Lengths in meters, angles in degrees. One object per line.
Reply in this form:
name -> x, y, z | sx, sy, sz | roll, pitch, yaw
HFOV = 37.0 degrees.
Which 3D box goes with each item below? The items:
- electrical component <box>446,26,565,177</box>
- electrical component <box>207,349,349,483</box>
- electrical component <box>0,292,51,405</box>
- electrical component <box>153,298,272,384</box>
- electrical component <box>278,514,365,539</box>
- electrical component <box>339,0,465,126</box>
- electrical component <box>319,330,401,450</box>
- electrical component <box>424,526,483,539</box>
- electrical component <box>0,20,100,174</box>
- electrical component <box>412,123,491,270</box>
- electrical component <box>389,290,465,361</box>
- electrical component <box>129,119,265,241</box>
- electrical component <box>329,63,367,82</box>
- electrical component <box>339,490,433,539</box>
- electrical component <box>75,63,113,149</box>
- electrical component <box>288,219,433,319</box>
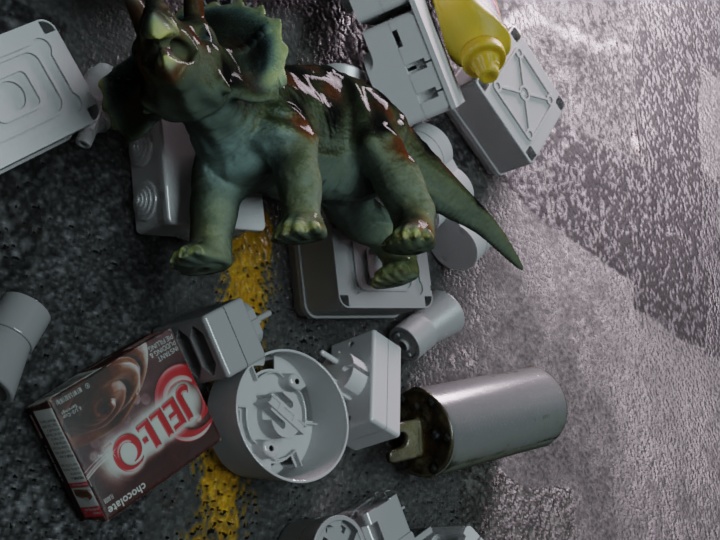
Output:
electrical component -> 0.145, -0.171, 1.091 | 0.108, 0.056, 0.108 | 52, 49, -22
electrical component -> -0.063, 0.109, 0.802 | 0.099, 0.064, 0.099 | 17, 69, -49
electrical component -> -0.225, 0.047, 0.681 | 0.044, 0.044, 0.065 | 44, 47, -27
electrical component -> -0.097, 0.046, 0.787 | 0.077, 0.066, 0.047 | -29, 99, -45
electrical component -> -0.031, 0.215, 0.820 | 0.055, 0.047, 0.055 | 14, 70, -42
electrical component -> 0.028, -0.222, 0.954 | 0.105, 0.060, 0.186 | -51, 119, -75
electrical component -> -0.008, 0.089, 0.862 | 0.076, 0.047, 0.083 | 36, 43, -39
electrical component -> 0.087, 0.263, 0.917 | 0.089, 0.056, 0.050 | 50, 50, -23
electrical component -> -0.238, -0.104, 0.697 | 0.113, 0.057, 0.078 | -39, 107, -43
electrical component -> 0.065, -0.059, 0.985 | 0.074, 0.052, 0.138 | -43, 109, -42
electrical component -> 0.057, 0.052, 0.956 | 0.065, 0.044, 0.044 | -35, 104, -39
electrical component -> -0.124, -0.069, 0.805 | 0.100, 0.048, 0.099 | 2, 77, -44
electrical component -> -0.019, -0.144, 0.932 | 0.045, 0.045, 0.055 | 22, 65, -39
electrical component -> 0.014, 0.216, 0.869 | 0.081, 0.042, 0.063 | -23, 92, -46
electrical component -> -0.187, -0.115, 0.766 | 0.035, 0.035, 0.061 | 33, 60, -34
electrical component -> 0.000, 0.000, 0.902 | 0.113, 0.057, 0.078 | 2, 78, -44
